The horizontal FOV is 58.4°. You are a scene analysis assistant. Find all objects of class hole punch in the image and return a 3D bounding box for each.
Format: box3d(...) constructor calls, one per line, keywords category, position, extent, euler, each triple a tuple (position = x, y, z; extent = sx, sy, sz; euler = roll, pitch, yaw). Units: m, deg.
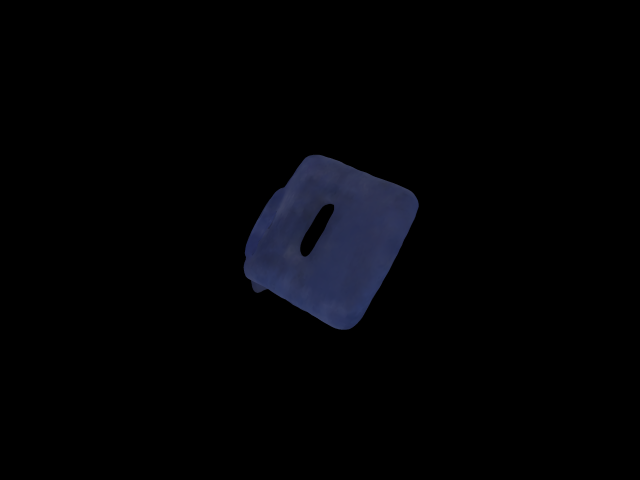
box3d(category="hole punch", position=(0.004, 0.001, 0.400), extent=(0.101, 0.091, 0.109), euler=(28, 83, 4))
